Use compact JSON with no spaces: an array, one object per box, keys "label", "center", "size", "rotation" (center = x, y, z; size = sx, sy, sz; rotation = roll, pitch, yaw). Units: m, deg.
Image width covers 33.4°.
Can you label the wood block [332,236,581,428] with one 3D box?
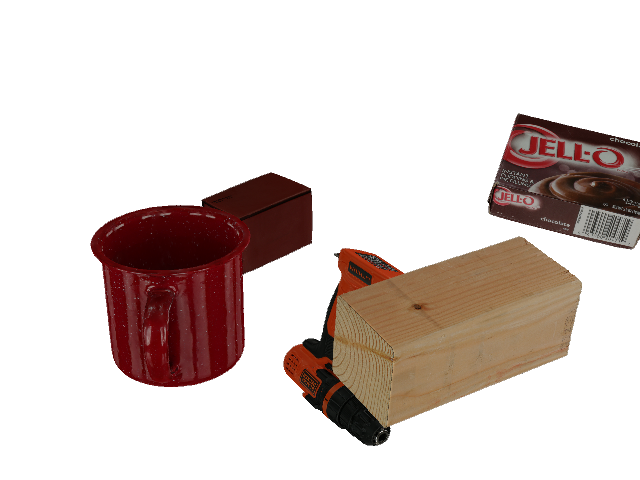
[{"label":"wood block","center":[0.123,0.077,0.963],"size":[0.205,0.090,0.091],"rotation":[-16,37,-26]}]

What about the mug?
[{"label":"mug","center":[-0.087,0.039,0.631],"size":[0.093,0.081,0.117],"rotation":[-1,26,-1]}]

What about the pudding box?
[{"label":"pudding box","center":[0.192,-0.046,0.809],"size":[0.113,0.039,0.090],"rotation":[16,47,10]}]

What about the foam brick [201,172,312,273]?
[{"label":"foam brick","center":[-0.052,-0.016,0.885],"size":[0.078,0.051,0.053],"rotation":[-24,35,-34]}]

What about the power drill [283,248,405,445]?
[{"label":"power drill","center":[0.042,0.117,1.212],"size":[0.057,0.188,0.185],"rotation":[12,16,-41]}]
